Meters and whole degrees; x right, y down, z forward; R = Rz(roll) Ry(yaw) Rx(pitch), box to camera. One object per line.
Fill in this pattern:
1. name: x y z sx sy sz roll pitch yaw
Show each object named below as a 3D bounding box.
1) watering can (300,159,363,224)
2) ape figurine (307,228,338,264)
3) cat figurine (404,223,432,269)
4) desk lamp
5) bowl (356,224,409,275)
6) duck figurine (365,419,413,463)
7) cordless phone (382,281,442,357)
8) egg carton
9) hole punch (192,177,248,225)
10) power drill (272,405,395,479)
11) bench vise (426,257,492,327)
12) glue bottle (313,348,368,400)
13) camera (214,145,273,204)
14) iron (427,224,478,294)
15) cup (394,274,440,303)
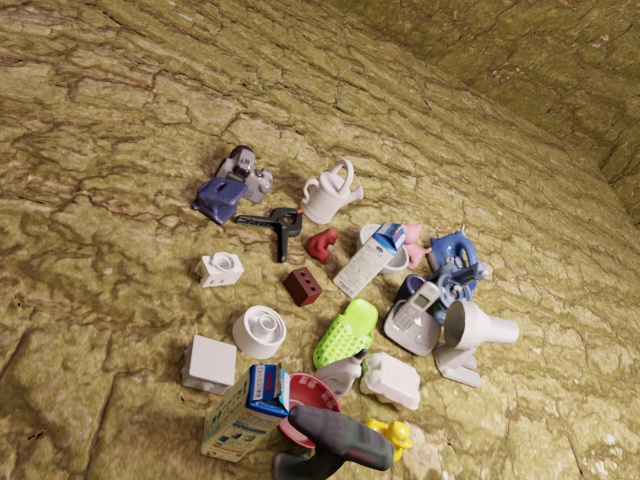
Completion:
1. watering can: 0.039 -0.142 1.589 0.173 0.193 0.100 -9 57 -45
2. ape figurine: 0.014 0.005 1.498 0.076 0.092 0.078 40 36 1
3. cat figurine: 0.272 0.005 1.702 0.128 0.117 0.067 42 36 3
4. desk lamp: 0.382 0.257 1.451 0.204 0.213 0.118 22 40 -22
5. bowl: 0.162 0.039 1.607 0.168 0.074 0.167 24 39 -21
6. duck figurine: 0.145 0.408 1.195 0.104 0.086 0.078 41 36 2
7. cordless phone: 0.259 0.194 1.435 0.148 0.185 0.094 32 37 -10
8. egg carton: 0.162 0.325 1.310 0.150 0.069 0.107 28 38 -15
9. hole punch: -0.243 -0.109 1.395 0.101 0.091 0.109 35 36 -6
10. power drill: 0.004 0.373 1.005 0.230 0.208 0.075 22 40 -23
11. bench vise: 0.374 0.108 1.597 0.122 0.219 0.207 14 43 -30
12. glue bottle: 0.048 0.271 1.180 0.078 0.173 0.037 28 38 -15
13. camera: -0.193 -0.191 1.517 0.143 0.100 0.137 25 39 -19
14. iron: 0.431 0.079 1.743 0.119 0.141 0.258 13 44 -31
15. cup: 0.254 0.156 1.547 0.118 0.094 0.091 21 40 -23
